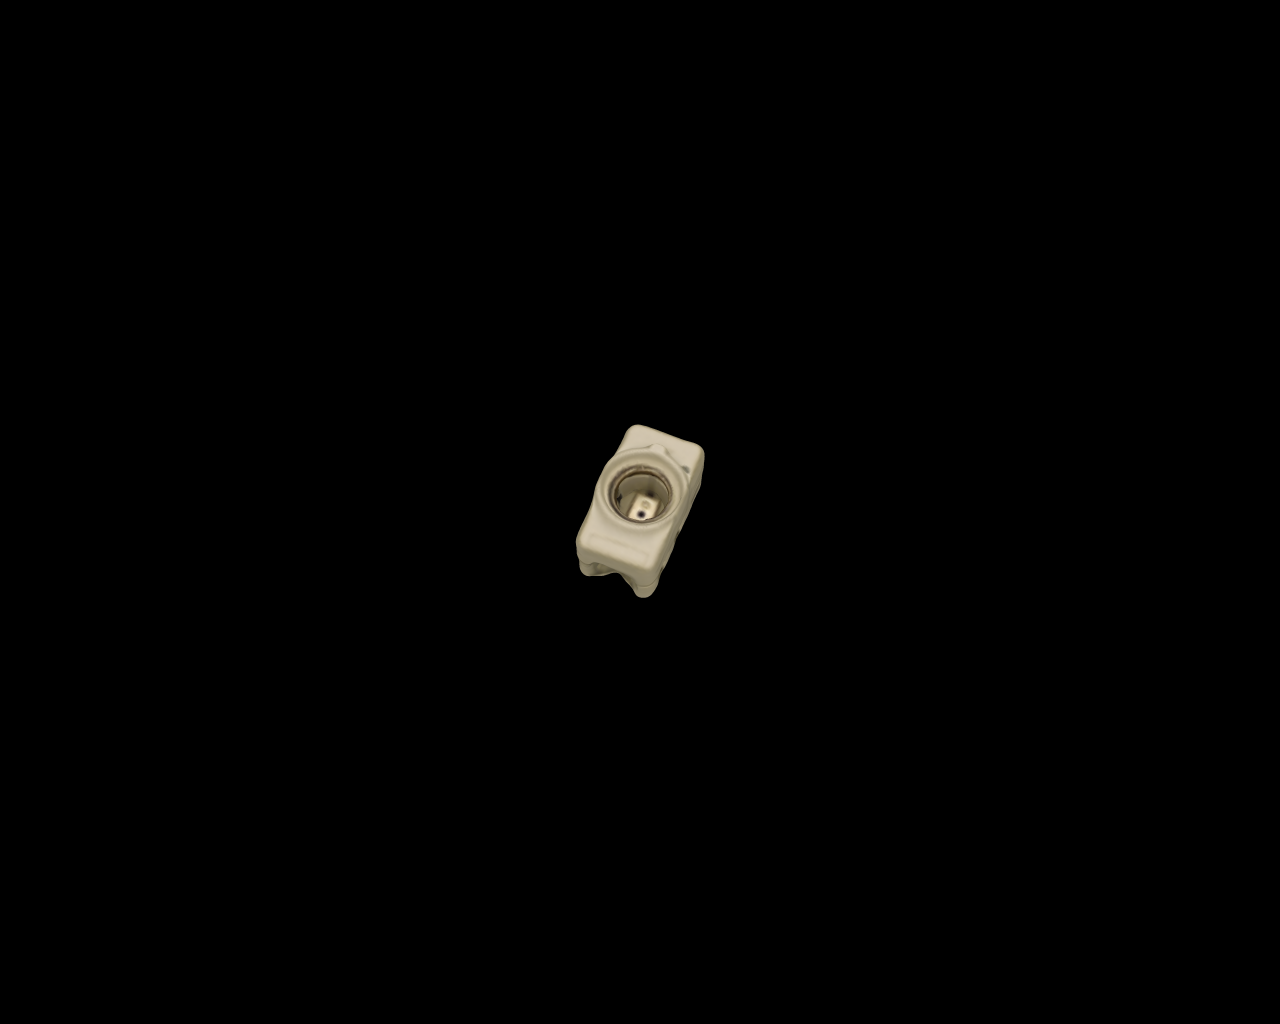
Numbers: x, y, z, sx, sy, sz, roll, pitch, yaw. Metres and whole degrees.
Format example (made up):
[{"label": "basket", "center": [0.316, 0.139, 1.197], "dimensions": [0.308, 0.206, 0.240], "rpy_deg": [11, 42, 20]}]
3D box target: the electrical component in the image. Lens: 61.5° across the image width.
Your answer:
[{"label": "electrical component", "center": [0.001, -0.003, 0.650], "dimensions": [0.050, 0.089, 0.055], "rpy_deg": [20, -24, 9]}]
